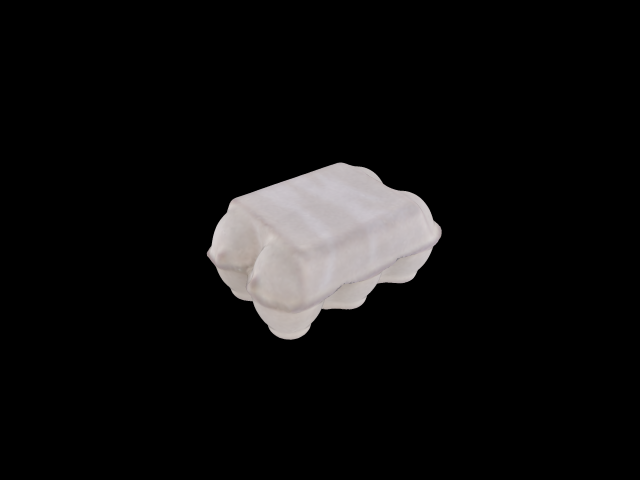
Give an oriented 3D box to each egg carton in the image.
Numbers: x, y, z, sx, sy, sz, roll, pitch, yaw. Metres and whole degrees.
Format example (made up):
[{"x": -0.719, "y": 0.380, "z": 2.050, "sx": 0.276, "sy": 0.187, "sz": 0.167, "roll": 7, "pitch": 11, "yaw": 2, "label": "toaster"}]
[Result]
[{"x": 0.004, "y": 0.001, "z": 0.400, "sx": 0.151, "sy": 0.069, "sz": 0.107, "roll": -24, "pitch": 41, "yaw": -31, "label": "egg carton"}]
